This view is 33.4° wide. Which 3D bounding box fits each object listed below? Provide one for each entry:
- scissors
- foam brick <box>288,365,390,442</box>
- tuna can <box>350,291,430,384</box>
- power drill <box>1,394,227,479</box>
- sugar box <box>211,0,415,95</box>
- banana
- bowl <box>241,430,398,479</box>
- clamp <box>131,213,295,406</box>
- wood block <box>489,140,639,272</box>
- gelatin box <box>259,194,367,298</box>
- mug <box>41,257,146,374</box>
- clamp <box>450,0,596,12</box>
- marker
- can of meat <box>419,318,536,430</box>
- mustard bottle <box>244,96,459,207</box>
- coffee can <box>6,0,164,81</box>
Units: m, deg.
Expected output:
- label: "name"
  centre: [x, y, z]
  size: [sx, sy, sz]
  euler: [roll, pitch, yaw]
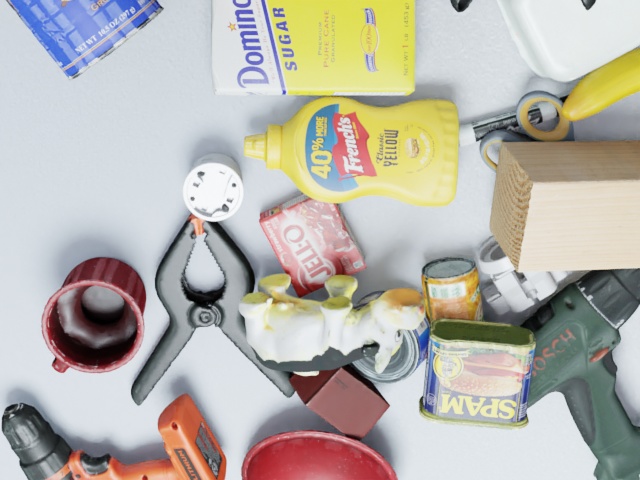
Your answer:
- label: "scissors"
  centre: [0.247, -0.080, 0.987]
  size: [0.201, 0.016, 0.096]
  euler: [11, 118, -12]
- label: "foam brick"
  centre: [0.019, 0.150, 1.042]
  size: [0.053, 0.051, 0.078]
  euler: [-47, 119, 2]
- label: "tuna can"
  centre: [0.062, 0.094, 1.025]
  size: [0.086, 0.033, 0.086]
  euler: [11, 115, 24]
- label: "power drill"
  centre: [-0.201, 0.215, 1.053]
  size: [0.188, 0.057, 0.184]
  euler: [-19, 116, 16]
- label: "sugar box"
  centre: [-0.007, -0.173, 0.931]
  size: [0.176, 0.048, 0.093]
  euler: [-1, 93, -5]
- label: "banana"
  centre: [0.310, -0.146, 0.955]
  size: [0.197, 0.069, 0.037]
  euler: [-4, 152, -3]
- label: "bowl"
  centre: [-0.004, 0.261, 1.060]
  size: [0.162, 0.055, 0.162]
  euler: [5, 131, 6]
- label: "clamp"
  centre: [-0.118, 0.073, 1.028]
  size: [0.164, 0.036, 0.210]
  euler: [-10, 113, 1]
- label: "wood block"
  centre: [0.267, -0.033, 0.954]
  size: [0.206, 0.090, 0.091]
  euler: [-2, 119, -9]
- label: "gelatin box"
  centre: [-0.007, 0.001, 1.011]
  size: [0.073, 0.030, 0.089]
  euler: [-24, 108, 6]
- label: "mug"
  centre: [-0.213, 0.075, 1.001]
  size: [0.093, 0.081, 0.117]
  euler: [33, 105, -13]
- label: "clamp"
  centre: [0.165, -0.265, 0.890]
  size: [0.120, 0.039, 0.171]
  euler: [-4, 77, 13]
- label: "marker"
  centre: [0.185, -0.112, 0.984]
  size: [0.121, 0.020, 0.020]
  euler: [-16, 109, 3]
- label: "can of meat"
  centre: [0.146, 0.122, 0.986]
  size: [0.102, 0.057, 0.084]
  euler: [5, 109, 3]
- label: "mustard bottle"
  centre: [0.027, -0.081, 0.964]
  size: [0.191, 0.058, 0.096]
  euler: [2, 87, -2]
- label: "coffee can"
  centre: [-0.213, -0.219, 0.886]
  size: [0.103, 0.103, 0.140]
  euler: [-34, 108, 9]
